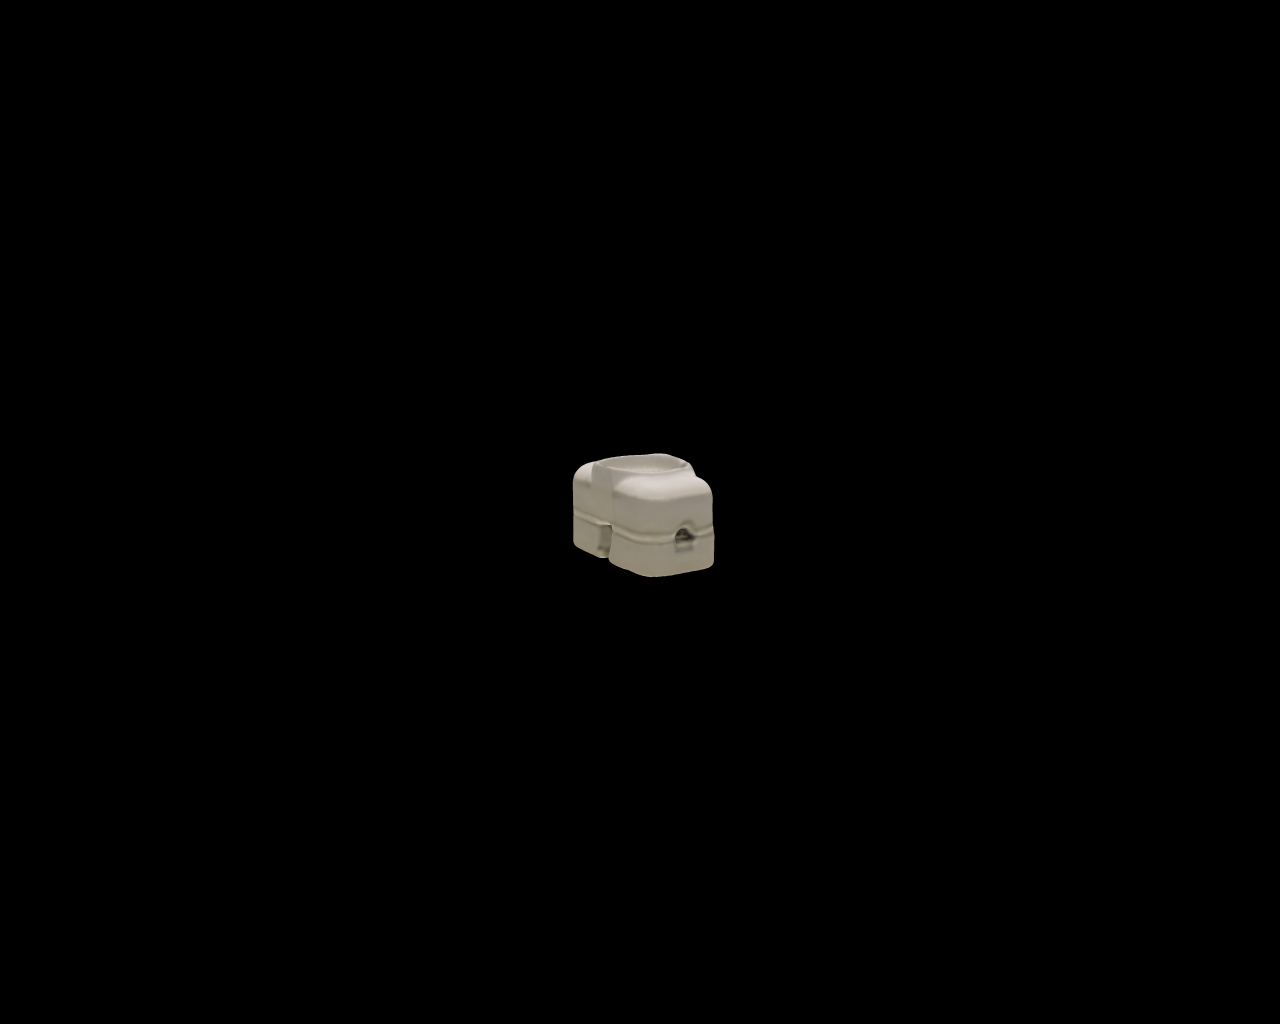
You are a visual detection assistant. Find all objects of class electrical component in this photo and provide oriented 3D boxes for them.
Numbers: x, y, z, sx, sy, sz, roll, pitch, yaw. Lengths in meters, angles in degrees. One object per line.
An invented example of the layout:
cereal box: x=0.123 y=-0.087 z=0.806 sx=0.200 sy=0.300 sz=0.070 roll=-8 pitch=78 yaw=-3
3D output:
electrical component: x=0.001 y=-0.003 z=0.650 sx=0.054 sy=0.059 sz=0.095 roll=-8 pitch=16 yaw=-31
